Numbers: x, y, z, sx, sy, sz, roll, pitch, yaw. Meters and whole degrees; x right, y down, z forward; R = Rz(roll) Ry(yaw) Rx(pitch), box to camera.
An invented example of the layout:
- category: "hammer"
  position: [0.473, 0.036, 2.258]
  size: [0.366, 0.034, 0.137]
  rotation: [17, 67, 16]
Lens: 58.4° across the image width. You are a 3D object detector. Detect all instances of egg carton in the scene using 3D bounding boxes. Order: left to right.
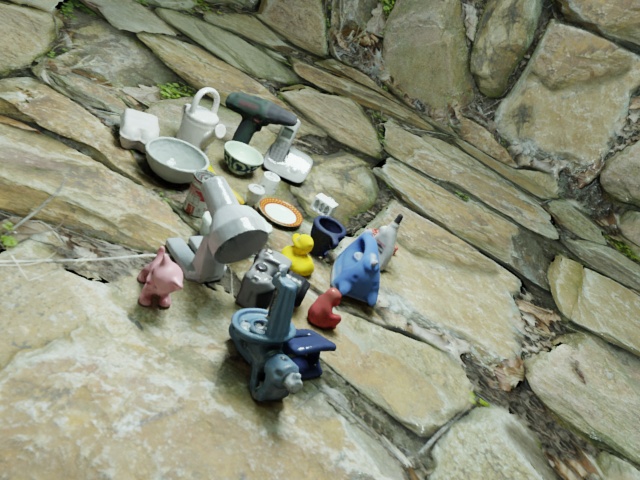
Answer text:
- category: "egg carton"
  position: [-0.495, -0.300, 1.568]
  size: [0.107, 0.069, 0.150]
  rotation: [12, 33, -27]

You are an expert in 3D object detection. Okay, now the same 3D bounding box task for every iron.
- category: "iron"
  position: [0.106, 0.046, 1.451]
  size: [0.119, 0.141, 0.258]
  rotation: [21, 30, -12]

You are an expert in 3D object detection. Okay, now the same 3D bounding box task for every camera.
- category: "camera"
  position: [-0.093, 0.092, 1.251]
  size: [0.137, 0.100, 0.143]
  rotation: [27, 29, -2]

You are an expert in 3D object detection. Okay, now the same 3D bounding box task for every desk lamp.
- category: "desk lamp"
  position: [-0.217, -0.011, 1.195]
  size: [0.118, 0.213, 0.202]
  rotation: [-5, 43, -45]

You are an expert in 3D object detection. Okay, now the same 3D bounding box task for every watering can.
- category: "watering can"
  position: [-0.336, -0.343, 1.643]
  size: [0.172, 0.194, 0.101]
  rotation: [31, 29, 7]

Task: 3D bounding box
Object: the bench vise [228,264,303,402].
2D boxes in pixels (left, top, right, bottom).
- category: "bench vise"
  position: [-0.071, 0.166, 1.030]
  size: [0.207, 0.219, 0.122]
  rotation: [41, 32, 23]

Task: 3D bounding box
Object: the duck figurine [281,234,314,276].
- category: "duck figurine"
  position: [-0.044, 0.030, 1.408]
  size: [0.078, 0.086, 0.104]
  rotation: [-3, 41, -42]

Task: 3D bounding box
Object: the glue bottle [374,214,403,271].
- category: "glue bottle"
  position: [0.180, -0.002, 1.556]
  size: [0.078, 0.173, 0.037]
  rotation: [40, 31, 21]

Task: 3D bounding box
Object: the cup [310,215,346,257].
- category: "cup"
  position: [0.014, 0.005, 1.486]
  size: [0.092, 0.095, 0.117]
  rotation: [12, 33, -26]

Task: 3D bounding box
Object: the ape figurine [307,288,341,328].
- category: "ape figurine"
  position: [0.018, 0.146, 1.269]
  size: [0.076, 0.092, 0.077]
  rotation: [12, 33, -26]

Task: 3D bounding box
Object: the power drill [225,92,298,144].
- category: "power drill"
  position: [-0.197, -0.337, 1.736]
  size: [0.229, 0.208, 0.076]
  rotation: [32, 29, 8]

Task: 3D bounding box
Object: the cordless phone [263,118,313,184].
- category: "cordless phone"
  position: [-0.081, -0.278, 1.764]
  size: [0.147, 0.185, 0.094]
  rotation: [25, 29, -5]

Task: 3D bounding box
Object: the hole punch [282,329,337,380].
- category: "hole punch"
  position: [-0.039, 0.209, 1.120]
  size: [0.109, 0.091, 0.100]
  rotation: [1, 39, -39]

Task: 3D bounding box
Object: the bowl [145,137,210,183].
- category: "bowl"
  position: [-0.379, -0.197, 1.497]
  size: [0.168, 0.074, 0.167]
  rotation: [21, 30, -12]

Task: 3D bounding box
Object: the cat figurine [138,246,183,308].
- category: "cat figurine"
  position: [-0.302, 0.066, 1.099]
  size: [0.067, 0.117, 0.127]
  rotation: [10, 34, -29]
